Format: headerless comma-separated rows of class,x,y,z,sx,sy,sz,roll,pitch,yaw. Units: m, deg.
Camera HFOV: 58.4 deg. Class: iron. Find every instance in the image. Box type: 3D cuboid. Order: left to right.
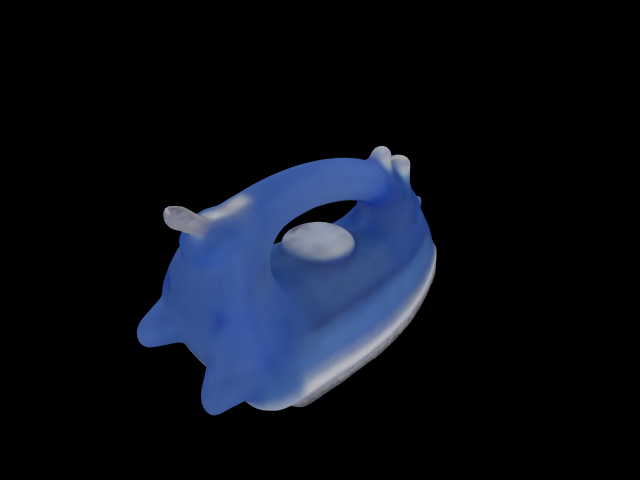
iron,0.004,0.001,0.400,0.259,0.141,0.118,-27,41,-35
